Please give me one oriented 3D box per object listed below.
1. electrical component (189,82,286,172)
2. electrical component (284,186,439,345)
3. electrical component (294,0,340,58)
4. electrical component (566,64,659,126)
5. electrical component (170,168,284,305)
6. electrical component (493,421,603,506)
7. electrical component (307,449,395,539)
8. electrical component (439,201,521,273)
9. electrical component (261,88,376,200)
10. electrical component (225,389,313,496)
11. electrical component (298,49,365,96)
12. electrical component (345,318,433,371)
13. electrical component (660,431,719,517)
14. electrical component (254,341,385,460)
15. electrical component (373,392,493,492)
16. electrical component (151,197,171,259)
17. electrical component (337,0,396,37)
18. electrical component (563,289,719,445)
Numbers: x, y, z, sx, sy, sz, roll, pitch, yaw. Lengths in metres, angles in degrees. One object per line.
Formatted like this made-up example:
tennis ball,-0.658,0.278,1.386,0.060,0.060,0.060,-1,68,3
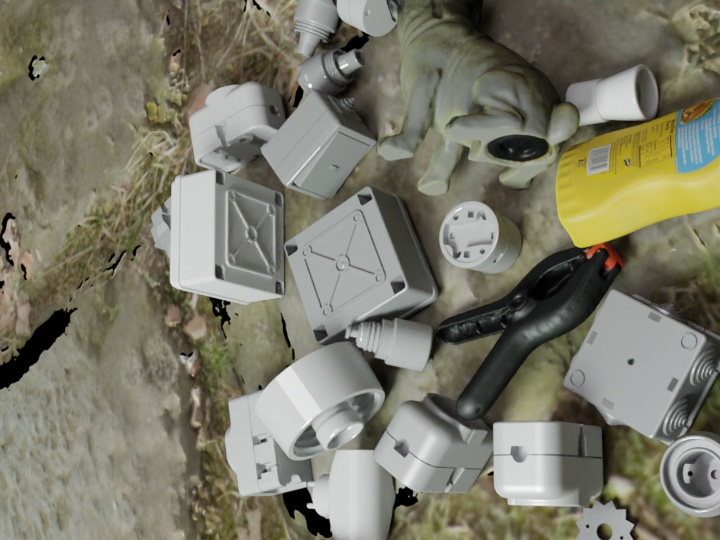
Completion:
electrical component,-0.122,-0.146,1.076,0.095,0.054,0.059,-23,67,30
electrical component,0.000,0.000,0.954,0.109,0.056,0.108,-33,63,27
electrical component,-0.044,-0.238,1.045,0.043,0.043,0.062,21,94,37
electrical component,0.197,-0.135,0.849,0.065,0.044,0.044,-4,78,40
electrical component,-0.124,-0.030,1.019,0.056,0.109,0.108,-9,75,32
electrical component,0.140,0.144,0.797,0.054,0.095,0.059,-7,76,35
electrical component,-0.014,0.195,0.931,0.079,0.044,0.077,-7,76,35
electrical component,0.101,-0.025,0.891,0.055,0.047,0.055,-8,76,34
electrical component,-0.032,-0.118,0.999,0.096,0.062,0.061,-47,57,19
electrical component,-0.086,0.159,0.987,0.056,0.050,0.089,-20,69,31
electrical component,-0.025,-0.189,1.021,0.062,0.043,0.043,-22,68,30
electrical component,0.027,0.060,0.913,0.078,0.040,0.040,13,87,-5
electrical component,0.243,0.142,0.746,0.078,0.057,0.058,-5,77,35
electrical component,-0.029,0.119,0.922,0.108,0.108,0.060,-46,64,20
electrical component,0.063,0.137,0.855,0.054,0.095,0.059,36,102,36
electrical component,-0.173,-0.038,1.089,0.078,0.058,0.057,-40,57,23
electrical component,0.041,-0.278,0.985,0.074,0.052,0.138,35,101,36
electrical component,0.209,0.070,0.793,0.100,0.048,0.099,31,98,39
